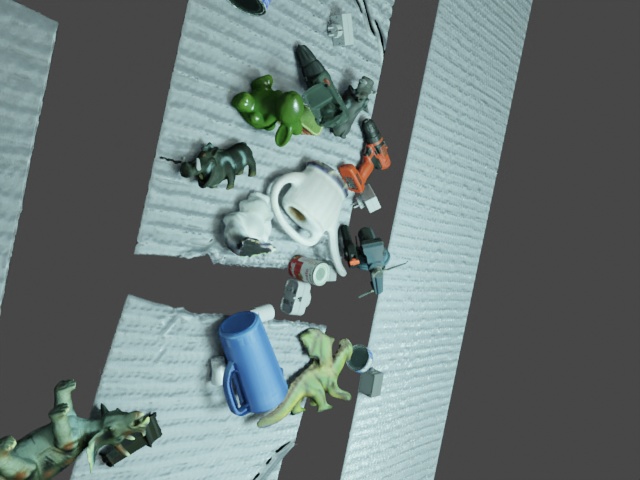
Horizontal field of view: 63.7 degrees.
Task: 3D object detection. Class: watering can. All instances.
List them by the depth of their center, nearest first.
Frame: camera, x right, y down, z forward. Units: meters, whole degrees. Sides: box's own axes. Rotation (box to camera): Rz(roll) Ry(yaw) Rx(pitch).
[{"bbox_3d":[0.004,-0.072,1.423,0.342,0.104,0.228,45,66,-30],"label":"watering can"}]

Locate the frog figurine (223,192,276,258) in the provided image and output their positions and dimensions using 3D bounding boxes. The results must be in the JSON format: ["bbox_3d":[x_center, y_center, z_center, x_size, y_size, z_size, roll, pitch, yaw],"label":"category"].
[{"bbox_3d":[-0.178,-0.043,1.280,0.137,0.121,0.163,12,55,-38],"label":"frog figurine"}]

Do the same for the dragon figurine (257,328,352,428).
[{"bbox_3d":[-0.029,0.386,1.528,0.411,0.121,0.244,-1,82,-47],"label":"dragon figurine"}]
